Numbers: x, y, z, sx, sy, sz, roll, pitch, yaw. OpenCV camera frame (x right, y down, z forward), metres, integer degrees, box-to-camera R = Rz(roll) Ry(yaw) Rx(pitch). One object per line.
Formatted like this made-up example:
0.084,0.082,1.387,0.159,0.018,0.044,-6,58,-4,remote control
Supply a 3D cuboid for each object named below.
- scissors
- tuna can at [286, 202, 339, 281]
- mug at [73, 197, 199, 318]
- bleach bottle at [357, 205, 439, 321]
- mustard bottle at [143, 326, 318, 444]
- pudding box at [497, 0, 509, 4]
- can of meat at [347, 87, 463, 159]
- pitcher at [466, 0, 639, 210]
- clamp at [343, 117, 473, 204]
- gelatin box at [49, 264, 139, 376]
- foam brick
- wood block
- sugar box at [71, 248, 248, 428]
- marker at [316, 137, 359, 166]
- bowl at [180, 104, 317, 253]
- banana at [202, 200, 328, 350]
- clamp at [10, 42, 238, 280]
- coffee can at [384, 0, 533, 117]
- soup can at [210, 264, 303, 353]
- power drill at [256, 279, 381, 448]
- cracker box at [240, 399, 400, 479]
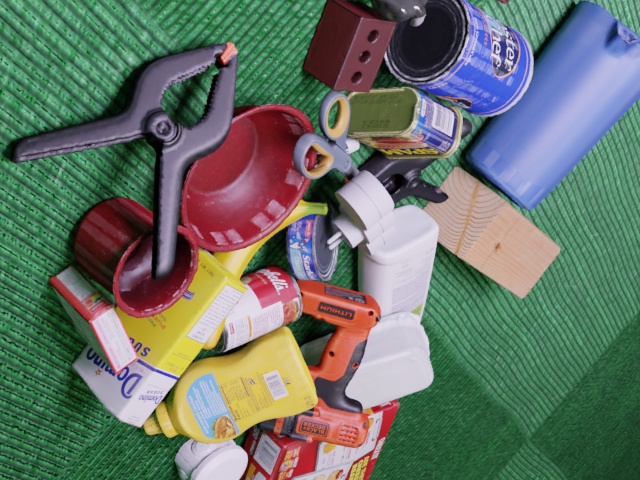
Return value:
0.026,-0.097,1.082,0.201,0.016,0.096,-2,114,-66,scissors
-0.008,0.001,1.153,0.086,0.034,0.086,1,90,-72,tuna can
-0.164,0.013,0.983,0.117,0.082,0.093,7,110,-50,mug
0.088,0.076,1.340,0.102,0.068,0.251,-26,141,-26,bleach bottle
-0.106,0.173,1.184,0.191,0.058,0.096,-22,108,2,mustard bottle
0.216,-0.322,1.135,0.113,0.039,0.090,-42,144,-11,pudding box
0.084,-0.123,1.120,0.083,0.102,0.057,18,78,-50,can of meat
0.293,-0.158,1.307,0.243,0.145,0.149,-50,133,6,pitcher
0.105,-0.085,1.229,0.171,0.039,0.120,-12,129,-41,clamp
-0.211,0.075,1.002,0.030,0.073,0.089,-37,142,-20,gelatin box
0.028,-0.189,1.041,0.052,0.051,0.078,-5,125,-45,foam brick
0.222,-0.005,1.387,0.091,0.090,0.205,-53,145,5,wood block
-0.160,0.086,1.051,0.176,0.093,0.048,-51,144,1,sugar box
-0.010,-0.080,1.126,0.121,0.020,0.020,-29,140,-27,marker
-0.081,-0.069,1.027,0.161,0.055,0.162,-28,139,-28,bowl
-0.078,0.019,1.093,0.197,0.070,0.037,-51,148,-13,banana
-0.148,-0.094,0.912,0.164,0.036,0.210,35,75,-14,clamp
0.147,-0.195,1.120,0.140,0.103,0.103,13,112,-51,coffee can
-0.079,0.074,1.149,0.102,0.069,0.068,-22,136,-33,soup can
-0.016,0.143,1.242,0.184,0.057,0.188,13,105,-6,power drill
-0.011,0.284,1.412,0.213,0.072,0.164,-12,131,-43,cracker box
